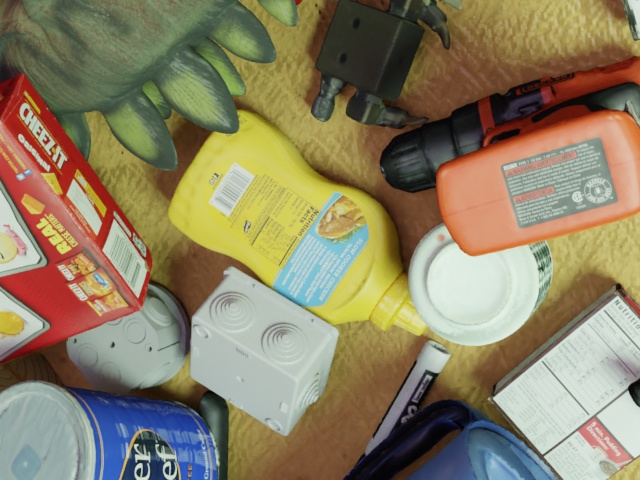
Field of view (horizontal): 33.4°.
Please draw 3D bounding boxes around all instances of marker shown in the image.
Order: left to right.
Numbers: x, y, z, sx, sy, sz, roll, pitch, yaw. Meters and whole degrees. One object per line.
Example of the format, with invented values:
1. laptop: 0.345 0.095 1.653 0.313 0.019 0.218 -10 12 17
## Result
1. marker: 0.052 0.124 0.735 0.020 0.020 0.121 32 104 13

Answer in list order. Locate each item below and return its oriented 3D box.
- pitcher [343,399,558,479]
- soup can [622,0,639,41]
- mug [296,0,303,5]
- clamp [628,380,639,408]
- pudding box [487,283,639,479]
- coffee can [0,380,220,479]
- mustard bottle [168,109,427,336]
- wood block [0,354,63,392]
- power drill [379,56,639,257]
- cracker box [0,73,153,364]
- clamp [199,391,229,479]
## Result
1. pitcher: 0.045 0.222 0.660 0.243 0.149 0.145 -41 89 20
2. soup can: 0.227 -0.163 0.625 0.102 0.068 0.068 -14 90 20
3. mug: -0.046 -0.204 0.705 0.093 0.081 0.117 -38 83 18
4. clamp: 0.271 0.175 0.647 0.210 0.036 0.165 12 117 5
5. pudding box: 0.178 0.097 0.681 0.114 0.039 0.090 -43 82 15
6. coffee can: -0.147 0.151 0.707 0.103 0.140 0.103 -8 74 28
7. mustard bottle: -0.005 0.001 0.722 0.192 0.058 0.096 37 100 12
8. wood block: -0.281 0.187 0.816 0.206 0.090 0.091 -39 83 17
9. power drill: 0.112 -0.050 0.613 0.185 0.187 0.057 -18 105 17
10. cracker box: -0.246 0.005 0.720 0.214 0.072 0.164 -20 124 17
11. clamp: -0.082 0.197 0.765 0.120 0.039 0.171 -45 67 20
